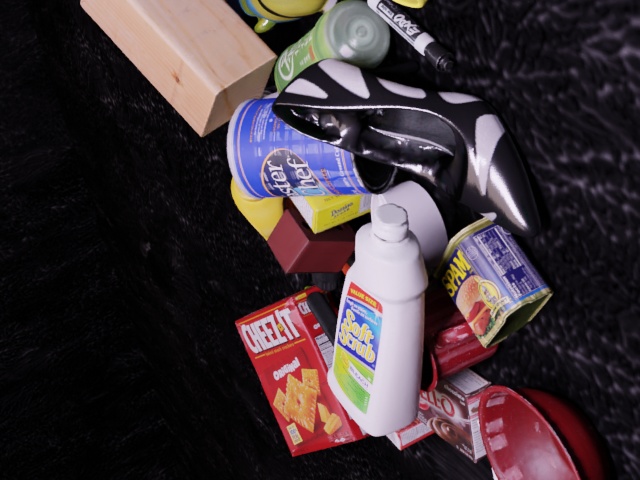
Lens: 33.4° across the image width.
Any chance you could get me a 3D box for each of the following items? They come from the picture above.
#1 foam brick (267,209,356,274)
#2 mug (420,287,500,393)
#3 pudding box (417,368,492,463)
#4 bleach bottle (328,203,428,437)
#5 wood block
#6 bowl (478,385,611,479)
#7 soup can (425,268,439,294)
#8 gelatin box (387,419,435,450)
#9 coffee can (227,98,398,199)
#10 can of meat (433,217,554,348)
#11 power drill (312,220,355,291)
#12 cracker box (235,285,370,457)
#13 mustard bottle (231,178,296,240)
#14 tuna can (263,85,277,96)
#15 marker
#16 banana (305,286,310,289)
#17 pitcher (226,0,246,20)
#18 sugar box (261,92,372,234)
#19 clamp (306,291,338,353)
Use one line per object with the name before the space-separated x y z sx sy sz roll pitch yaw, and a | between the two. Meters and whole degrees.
foam brick | -0.008 0.001 1.160 0.053 0.078 0.051 56 129 32
mug | 0.124 0.088 1.031 0.093 0.081 0.117 66 161 5
pudding box | 0.140 0.171 1.142 0.114 0.039 0.090 29 139 51
bleach bottle | 0.054 0.066 0.975 0.103 0.068 0.251 50 152 40
wood block | -0.154 -0.224 1.141 0.206 0.090 0.091 48 151 9
bowl | 0.210 0.195 0.961 0.162 0.055 0.162 54 157 34
soup can | 0.096 0.078 1.122 0.069 0.068 0.102 36 143 58
gelatin box | 0.100 0.195 1.239 0.089 0.073 0.030 42 150 53
coffee can | -0.006 -0.093 1.052 0.141 0.102 0.103 0 117 30
can of meat | 0.152 0.037 0.940 0.084 0.057 0.102 58 160 19
power drill | 0.041 0.046 1.252 0.188 0.057 0.184 54 159 34
cracker box | -0.017 0.183 1.480 0.164 0.071 0.214 -27 87 53
mustard bottle | -0.062 -0.047 1.240 0.191 0.058 0.096 53 -159 -74
tuna can | -0.047 -0.143 1.278 0.086 0.033 0.086 29 130 41
marker | 0.080 -0.184 0.939 0.121 0.020 0.020 52 156 39
banana | -0.003 0.161 1.538 0.198 0.037 0.070 69 164 -6
pitcher | -0.145 -0.304 1.274 0.149 0.144 0.243 45 154 7
sugar box | -0.007 -0.095 1.167 0.176 0.093 0.048 56 157 30
clamp | 0.032 0.133 1.322 0.164 0.036 0.210 58 176 4
